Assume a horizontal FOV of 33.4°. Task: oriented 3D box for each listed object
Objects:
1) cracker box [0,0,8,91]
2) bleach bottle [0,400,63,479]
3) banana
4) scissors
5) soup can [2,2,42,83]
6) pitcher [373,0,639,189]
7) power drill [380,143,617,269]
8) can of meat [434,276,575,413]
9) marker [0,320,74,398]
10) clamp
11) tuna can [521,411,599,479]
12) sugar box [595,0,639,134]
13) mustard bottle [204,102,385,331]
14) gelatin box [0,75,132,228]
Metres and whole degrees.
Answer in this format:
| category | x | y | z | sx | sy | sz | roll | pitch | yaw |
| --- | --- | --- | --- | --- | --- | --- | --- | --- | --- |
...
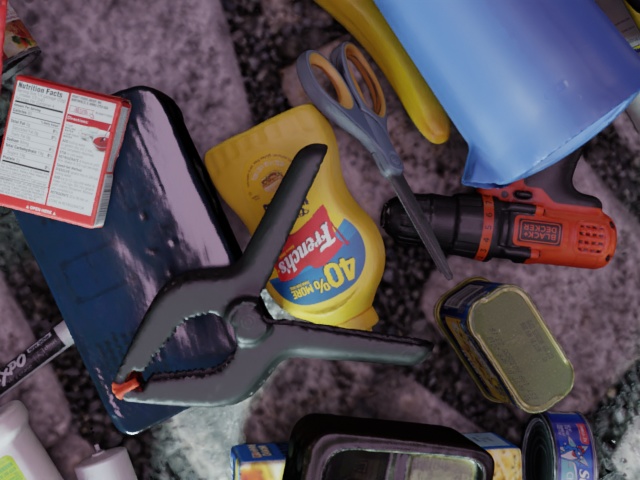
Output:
| category | x | y | z | sx | sy | sz | roll | pitch | yaw |
| --- | --- | --- | --- | --- | --- | --- | --- | --- | --- |
| cracker box | -0.294 | -0.068 | 0.677 | 0.163 | 0.072 | 0.214 | -3 | 119 | -32 |
| bleach bottle | -0.192 | 0.247 | 0.773 | 0.102 | 0.068 | 0.251 | -33 | 97 | -6 |
| banana | 0.036 | -0.155 | 0.809 | 0.198 | 0.037 | 0.069 | 45 | 55 | 3 |
| scissors | 0.036 | -0.064 | 0.780 | 0.096 | 0.016 | 0.202 | 9 | 56 | -45 |
| soup can | -0.256 | -0.159 | 0.758 | 0.068 | 0.068 | 0.102 | -35 | 99 | -8 |
| pitcher | 0.120 | -0.170 | 0.743 | 0.149 | 0.145 | 0.243 | -32 | 85 | -45 |
| power drill | 0.146 | -0.075 | 0.831 | 0.184 | 0.057 | 0.187 | 7 | 90 | -6 |
| can of meat | 0.141 | 0.079 | 0.814 | 0.057 | 0.084 | 0.102 | -34 | 94 | -7 |
| marker | -0.228 | 0.100 | 0.788 | 0.121 | 0.020 | 0.020 | -38 | 95 | -7 |
| clamp | -0.048 | 0.041 | 0.714 | 0.210 | 0.036 | 0.164 | -22 | 94 | -1 |
| tuna can | 0.182 | 0.174 | 0.819 | 0.033 | 0.086 | 0.086 | 3 | 89 | -7 |
| sugar box | 0.241 | -0.171 | 0.827 | 0.048 | 0.093 | 0.176 | -34 | 96 | -8 |
| mustard bottle | -0.005 | 0.001 | 0.800 | 0.096 | 0.058 | 0.191 | -24 | 95 | 16 |
| gelatin box | -0.172 | -0.059 | 0.712 | 0.073 | 0.030 | 0.089 | 14 | 94 | 4 |
